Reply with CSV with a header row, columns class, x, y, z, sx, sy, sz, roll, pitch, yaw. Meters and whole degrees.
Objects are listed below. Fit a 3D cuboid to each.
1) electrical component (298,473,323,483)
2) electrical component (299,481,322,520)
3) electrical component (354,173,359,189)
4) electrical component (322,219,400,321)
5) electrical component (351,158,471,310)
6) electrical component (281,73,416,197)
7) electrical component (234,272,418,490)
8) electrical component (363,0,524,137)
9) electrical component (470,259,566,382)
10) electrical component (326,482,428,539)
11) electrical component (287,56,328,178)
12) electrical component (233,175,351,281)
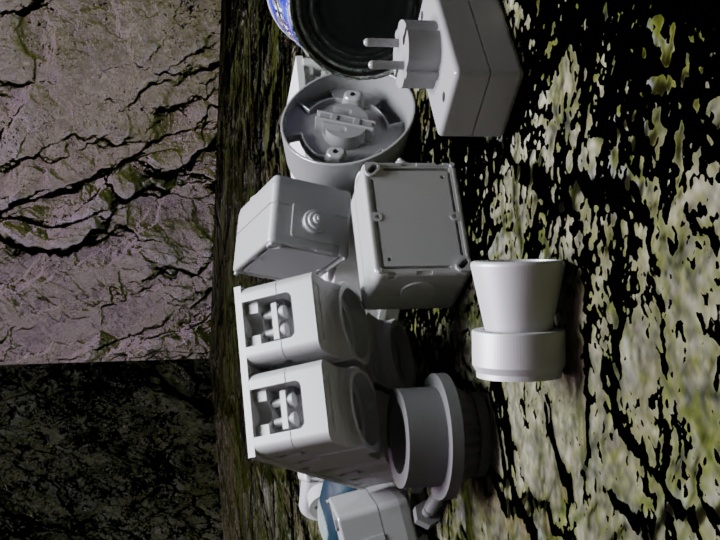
class,x,y,z,sx,sy,sz,roll,pitch,yaw
electrical component,-0.026,0.145,0.987,0.061,0.062,0.096,142,126,-76
electrical component,-0.036,0.226,1.093,0.079,0.043,0.077,-106,19,-54
electrical component,0.022,-0.051,0.768,0.040,0.046,0.040,179,90,-79
electrical component,0.000,0.000,0.856,0.078,0.057,0.113,-102,16,-45
electrical component,0.030,-0.026,0.691,0.061,0.062,0.096,109,157,-61
electrical component,-0.010,-0.104,0.808,0.064,0.099,0.099,95,169,-56
electrical component,-0.011,0.079,0.714,0.186,0.060,0.105,39,-140,-63
electrical component,0.040,-0.119,0.593,0.047,0.076,0.083,103,162,-50
electrical component,0.075,0.023,0.510,0.045,0.045,0.055,-171,80,-79
electrical component,0.014,0.194,0.786,0.096,0.061,0.061,156,100,-83
electrical component,-0.027,-0.105,0.970,0.089,0.062,0.150,111,156,-62
electrical component,-0.047,-0.032,0.787,0.096,0.062,0.061,147,131,-60
